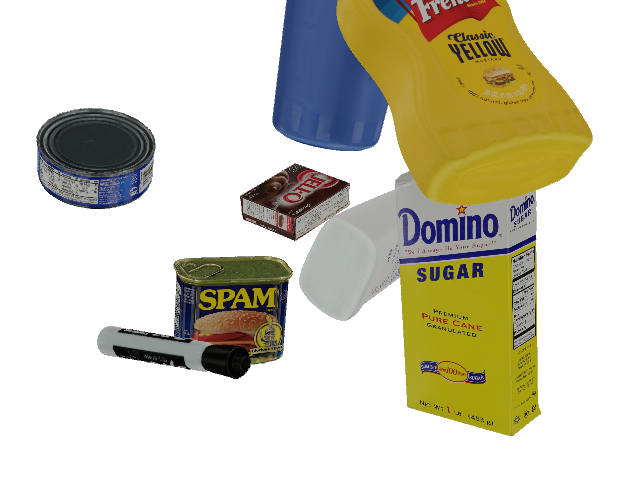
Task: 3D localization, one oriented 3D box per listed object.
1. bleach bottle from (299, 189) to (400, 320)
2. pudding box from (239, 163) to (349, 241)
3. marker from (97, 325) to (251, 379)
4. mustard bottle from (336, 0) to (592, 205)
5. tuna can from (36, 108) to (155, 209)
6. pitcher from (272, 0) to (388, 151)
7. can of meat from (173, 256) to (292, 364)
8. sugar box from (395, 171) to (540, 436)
[{"bbox_3d":[0.085,-0.009,1.061,0.068,0.103,0.250,38,35,20],"label":"bleach bottle"},{"bbox_3d":[-0.031,-0.050,1.336,0.090,0.039,0.113,21,40,33],"label":"pudding box"},{"bbox_3d":[-0.088,0.066,0.635,0.121,0.020,0.020,4,2,40],"label":"marker"},{"bbox_3d":[0.062,-0.111,0.576,0.096,0.192,0.058,-12,-29,-24],"label":"mustard bottle"},{"bbox_3d":[-0.166,-0.061,0.791,0.086,0.034,0.086,7,38,-6],"label":"tuna can"},{"bbox_3d":[0.032,-0.210,1.010,0.145,0.243,0.149,11,18,0],"label":"pitcher"},{"bbox_3d":[-0.079,0.063,0.945,0.102,0.084,0.057,-1,19,-18],"label":"can of meat"},{"bbox_3d":[0.102,0.040,0.743,0.094,0.176,0.048,9,23,40],"label":"sugar box"}]
